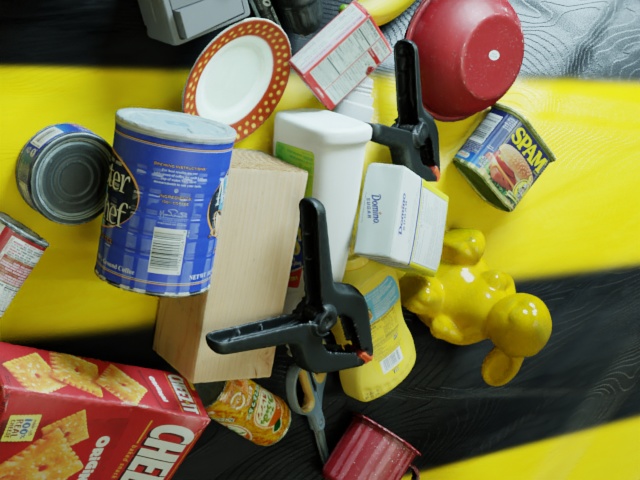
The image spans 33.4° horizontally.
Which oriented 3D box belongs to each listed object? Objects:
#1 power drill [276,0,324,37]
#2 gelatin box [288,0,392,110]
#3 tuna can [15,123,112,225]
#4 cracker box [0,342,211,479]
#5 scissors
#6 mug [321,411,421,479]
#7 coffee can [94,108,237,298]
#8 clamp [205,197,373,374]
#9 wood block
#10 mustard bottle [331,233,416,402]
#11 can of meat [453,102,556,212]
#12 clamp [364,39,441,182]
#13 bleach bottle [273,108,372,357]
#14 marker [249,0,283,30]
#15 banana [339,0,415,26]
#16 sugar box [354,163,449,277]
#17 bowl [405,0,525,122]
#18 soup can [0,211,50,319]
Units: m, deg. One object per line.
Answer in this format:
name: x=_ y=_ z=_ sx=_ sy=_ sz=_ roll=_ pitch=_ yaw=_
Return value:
power drill: x=0.019 y=-0.304 z=0.992 sx=0.187 sy=0.057 sz=0.184 roll=-33 pitch=127 yaw=-23
gelatin box: x=0.021 y=-0.179 z=1.033 sx=0.089 sy=0.030 sz=0.073 roll=-43 pitch=151 yaw=3
tuna can: x=-0.218 y=-0.057 z=0.928 sx=0.085 sy=0.034 sz=0.086 roll=-14 pitch=115 yaw=-32
cracker box: x=-0.230 y=0.187 z=0.959 sx=0.213 sy=0.072 sz=0.164 roll=18 pitch=115 yaw=-40
scissors: x=0.001 y=0.181 z=1.187 sx=0.201 sy=0.016 sz=0.096 roll=67 pitch=38 yaw=-52
mug: x=0.063 y=0.259 z=1.209 sx=0.117 sy=0.093 sz=0.081 roll=38 pitch=78 yaw=-24
coffee can: x=-0.133 y=-0.034 z=0.915 sx=0.102 sy=0.103 sz=0.140 roll=0 pitch=108 yaw=-36
clamp: x=-0.002 y=0.062 z=1.017 sx=0.209 sy=0.036 sz=0.164 roll=34 pitch=87 yaw=-49
wood block: x=-0.088 y=0.021 z=1.018 sx=0.090 sy=0.090 sz=0.206 roll=0 pitch=108 yaw=-36
mustard bottle: x=0.048 y=0.075 z=1.157 sx=0.096 sy=0.058 sz=0.191 roll=-34 pitch=125 yaw=-31
can of meat: x=0.208 y=-0.092 z=1.214 sx=0.084 sy=0.058 sz=0.102 roll=-51 pitch=128 yaw=-5
clamp: x=0.094 y=-0.124 z=1.114 sx=0.120 sy=0.039 sz=0.171 roll=-65 pitch=150 yaw=-14
bleach bottle: x=-0.007 y=0.001 z=1.060 sx=0.067 sy=0.103 sz=0.251 roll=-10 pitch=113 yaw=-35
marker: x=-0.060 y=-0.231 z=0.986 sx=0.020 sy=0.020 sz=0.121 roll=-38 pitch=126 yaw=-19
banana: x=0.100 y=-0.276 z=1.055 sx=0.198 sy=0.037 sz=0.069 roll=-46 pitch=169 yaw=0
sugar box: x=0.086 y=-0.017 z=1.099 sx=0.176 sy=0.048 sz=0.093 roll=21 pitch=77 yaw=-66
bowl: x=0.167 y=-0.200 z=1.142 sx=0.161 sy=0.055 sz=0.162 roll=-14 pitch=115 yaw=-32
soup can: x=-0.282 y=0.028 z=0.891 sx=0.068 sy=0.069 sz=0.102 roll=35 pitch=86 yaw=-39
